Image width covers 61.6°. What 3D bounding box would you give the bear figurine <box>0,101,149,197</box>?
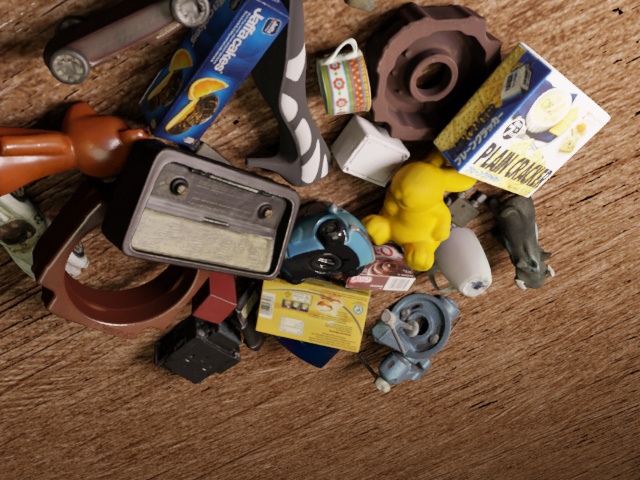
[{"bbox_3d":[-0.312,-0.123,0.617,0.196,0.120,0.132,-24,94,-28],"label":"bear figurine"}]

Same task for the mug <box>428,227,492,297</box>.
[{"bbox_3d":[0.231,0.048,0.902,0.080,0.107,0.109,32,115,-33],"label":"mug"}]

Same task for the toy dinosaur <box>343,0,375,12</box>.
[{"bbox_3d":[-0.042,-0.349,0.482,0.471,0.105,0.198,6,122,-31],"label":"toy dinosaur"}]

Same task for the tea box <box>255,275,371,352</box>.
[{"bbox_3d":[-0.009,0.108,0.861,0.170,0.068,0.098,13,103,3],"label":"tea box"}]

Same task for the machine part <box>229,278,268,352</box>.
[{"bbox_3d":[-0.118,0.133,0.904,0.039,0.084,0.138,9,138,14],"label":"machine part"}]

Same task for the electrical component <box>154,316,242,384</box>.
[{"bbox_3d":[-0.207,0.189,0.949,0.134,0.058,0.114,-36,132,18],"label":"electrical component"}]

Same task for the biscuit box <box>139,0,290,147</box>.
[{"bbox_3d":[-0.122,-0.198,0.603,0.062,0.059,0.202,9,135,-49],"label":"biscuit box"}]

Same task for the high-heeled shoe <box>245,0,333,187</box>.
[{"bbox_3d":[-0.015,-0.178,0.667,0.145,0.086,0.248,-7,127,-38],"label":"high-heeled shoe"}]

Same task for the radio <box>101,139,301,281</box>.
[{"bbox_3d":[-0.136,-0.033,0.671,0.229,0.073,0.131,14,98,-46],"label":"radio"}]

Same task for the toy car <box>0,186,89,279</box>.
[{"bbox_3d":[-0.396,-0.012,0.718,0.073,0.056,0.201,-24,132,6],"label":"toy car"}]

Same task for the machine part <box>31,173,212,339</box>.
[{"bbox_3d":[-0.260,0.022,0.729,0.201,0.087,0.201,-50,134,7],"label":"machine part"}]

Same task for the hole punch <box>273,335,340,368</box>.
[{"bbox_3d":[-0.013,0.154,0.949,0.115,0.092,0.142,21,126,-26],"label":"hole punch"}]

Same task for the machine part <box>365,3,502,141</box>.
[{"bbox_3d":[0.138,-0.210,0.682,0.179,0.056,0.179,-8,133,-9],"label":"machine part"}]

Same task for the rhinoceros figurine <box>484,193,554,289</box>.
[{"bbox_3d":[0.335,-0.001,0.884,0.073,0.112,0.190,-25,125,4],"label":"rhinoceros figurine"}]

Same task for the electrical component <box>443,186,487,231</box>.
[{"bbox_3d":[0.223,-0.050,0.870,0.063,0.021,0.094,26,121,-32],"label":"electrical component"}]

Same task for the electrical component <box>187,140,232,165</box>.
[{"bbox_3d":[-0.167,-0.093,0.717,0.102,0.045,0.078,30,90,-37],"label":"electrical component"}]

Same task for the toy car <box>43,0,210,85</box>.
[{"bbox_3d":[-0.193,-0.224,0.560,0.202,0.089,0.053,-23,133,4],"label":"toy car"}]

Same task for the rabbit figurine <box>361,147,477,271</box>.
[{"bbox_3d":[0.146,-0.054,0.758,0.162,0.122,0.173,-43,155,-7],"label":"rabbit figurine"}]

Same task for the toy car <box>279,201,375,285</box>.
[{"bbox_3d":[-0.002,-0.002,0.798,0.162,0.103,0.109,-14,139,19],"label":"toy car"}]

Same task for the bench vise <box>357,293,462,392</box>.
[{"bbox_3d":[0.150,0.179,0.976,0.223,0.129,0.240,-41,146,12],"label":"bench vise"}]
